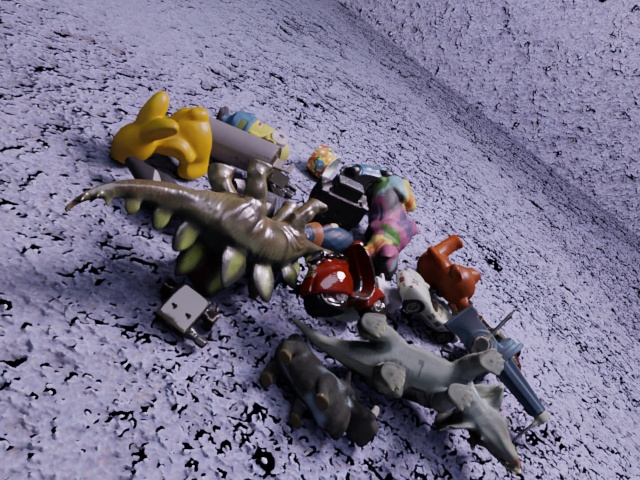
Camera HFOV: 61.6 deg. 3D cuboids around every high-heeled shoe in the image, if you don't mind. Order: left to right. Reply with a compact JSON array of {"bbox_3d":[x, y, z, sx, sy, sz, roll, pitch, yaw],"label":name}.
[{"bbox_3d":[-0.198,-0.090,0.911,0.248,0.145,0.086,44,-1,-8],"label":"high-heeled shoe"}]

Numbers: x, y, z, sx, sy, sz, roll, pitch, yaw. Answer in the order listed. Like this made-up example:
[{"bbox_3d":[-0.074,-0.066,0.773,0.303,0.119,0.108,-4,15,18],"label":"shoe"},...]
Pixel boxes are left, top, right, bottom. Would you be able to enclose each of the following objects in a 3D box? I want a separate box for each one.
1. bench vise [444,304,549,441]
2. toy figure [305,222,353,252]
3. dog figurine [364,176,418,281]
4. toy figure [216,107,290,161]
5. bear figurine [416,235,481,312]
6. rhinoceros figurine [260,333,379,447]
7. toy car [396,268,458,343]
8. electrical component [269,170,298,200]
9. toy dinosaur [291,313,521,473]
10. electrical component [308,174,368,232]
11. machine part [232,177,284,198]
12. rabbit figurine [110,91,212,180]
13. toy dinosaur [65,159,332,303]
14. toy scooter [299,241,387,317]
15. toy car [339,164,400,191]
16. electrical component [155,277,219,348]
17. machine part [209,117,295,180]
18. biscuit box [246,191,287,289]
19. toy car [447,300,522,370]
[{"bbox_3d":[0.332,0.230,0.981,0.241,0.129,0.223,54,-4,16],"label":"bench vise"},{"bbox_3d":[-0.001,-0.002,1.064,0.154,0.058,0.064,9,63,-41],"label":"toy figure"},{"bbox_3d":[0.133,-0.024,1.130,0.109,0.191,0.219,-3,20,23],"label":"dog figurine"},{"bbox_3d":[-0.150,-0.230,1.204,0.180,0.089,0.082,27,44,2],"label":"toy figure"},{"bbox_3d":[0.286,0.069,1.128,0.132,0.120,0.196,-20,11,-12],"label":"bear figurine"},{"bbox_3d":[0.002,0.221,0.778,0.190,0.073,0.112,43,22,14],"label":"rhinoceros figurine"},{"bbox_3d":[0.214,0.133,1.057,0.201,0.056,0.073,43,26,-30],"label":"toy car"},{"bbox_3d":[-0.095,-0.126,1.173,0.094,0.021,0.063,34,33,-4],"label":"electrical component"},{"bbox_3d":[0.143,0.215,0.856,0.405,0.192,0.131,24,60,7],"label":"toy dinosaur"},{"bbox_3d":[0.032,-0.070,1.114,0.115,0.134,0.058,20,35,-20],"label":"electrical component"},{"bbox_3d":[-0.126,-0.092,1.086,0.139,0.039,0.084,14,44,-33],"label":"machine part"},{"bbox_3d":[-0.286,-0.179,0.968,0.173,0.162,0.122,-14,72,-29],"label":"rabbit figurine"},{"bbox_3d":[-0.123,-0.018,0.789,0.471,0.105,0.198,25,65,-39],"label":"toy dinosaur"},{"bbox_3d":[0.039,0.059,0.862,0.183,0.075,0.135,14,66,-44],"label":"toy scooter"},{"bbox_3d":[0.106,-0.133,1.311,0.162,0.109,0.103,11,16,-17],"label":"toy car"},{"bbox_3d":[-0.191,0.101,0.775,0.102,0.045,0.078,32,61,-1],"label":"electrical component"},{"bbox_3d":[-0.169,-0.187,1.100,0.243,0.079,0.079,25,32,4],"label":"machine part"},{"bbox_3d":[-0.092,-0.005,0.984,0.063,0.059,0.203,24,34,-20],"label":"biscuit box"},{"bbox_3d":[0.353,0.200,1.144,0.202,0.053,0.089,44,30,14],"label":"toy car"}]
